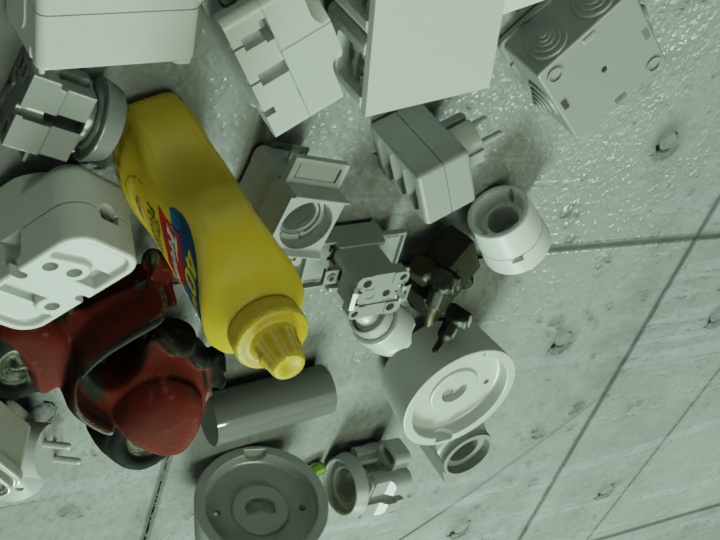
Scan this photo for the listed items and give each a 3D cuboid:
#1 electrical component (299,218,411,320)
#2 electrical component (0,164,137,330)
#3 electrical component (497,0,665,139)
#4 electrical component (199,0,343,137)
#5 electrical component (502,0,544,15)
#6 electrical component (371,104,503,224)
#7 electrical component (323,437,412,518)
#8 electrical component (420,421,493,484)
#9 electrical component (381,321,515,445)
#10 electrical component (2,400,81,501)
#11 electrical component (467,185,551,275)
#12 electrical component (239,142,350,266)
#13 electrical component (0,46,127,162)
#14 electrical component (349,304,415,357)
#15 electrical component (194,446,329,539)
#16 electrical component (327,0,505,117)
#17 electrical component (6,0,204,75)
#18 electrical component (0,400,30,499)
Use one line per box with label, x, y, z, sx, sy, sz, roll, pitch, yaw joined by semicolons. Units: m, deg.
electrical component;0.000;0.000;0.766;0.081;0.063;0.042;-9;132;-29
electrical component;-0.178;-0.015;0.611;0.095;0.059;0.054;-29;148;22
electrical component;0.156;-0.150;0.744;0.100;0.048;0.100;-42;140;6
electrical component;-0.048;-0.131;0.611;0.056;0.050;0.089;-32;140;-6
electrical component;0.108;-0.208;0.652;0.083;0.047;0.075;-22;139;-17
electrical component;0.059;-0.081;0.727;0.077;0.065;0.047;-28;140;-10
electrical component;0.005;0.188;0.960;0.057;0.058;0.078;-5;132;-37
electrical component;0.084;0.150;0.982;0.050;0.055;0.089;-28;140;-10
electrical component;0.069;0.088;0.905;0.108;0.060;0.108;-20;138;-19
electrical component;-0.225;0.119;0.714;0.079;0.044;0.077;4;140;14
electrical component;0.113;-0.032;0.826;0.055;0.055;0.047;-37;137;0
electrical component;-0.046;-0.045;0.687;0.042;0.063;0.081;6;125;-39
electrical component;-0.160;-0.086;0.578;0.055;0.048;0.066;16;118;-36
electrical component;0.012;0.038;0.828;0.043;0.043;0.062;-43;140;7
electrical component;-0.084;0.205;0.876;0.108;0.108;0.060;-13;141;-26
electrical component;0.033;-0.175;0.618;0.089;0.061;0.150;-17;137;-23
electrical component;-0.122;-0.142;0.536;0.096;0.061;0.061;-11;134;-29
electrical component;-0.273;0.104;0.634;0.109;0.056;0.108;-30;123;15
